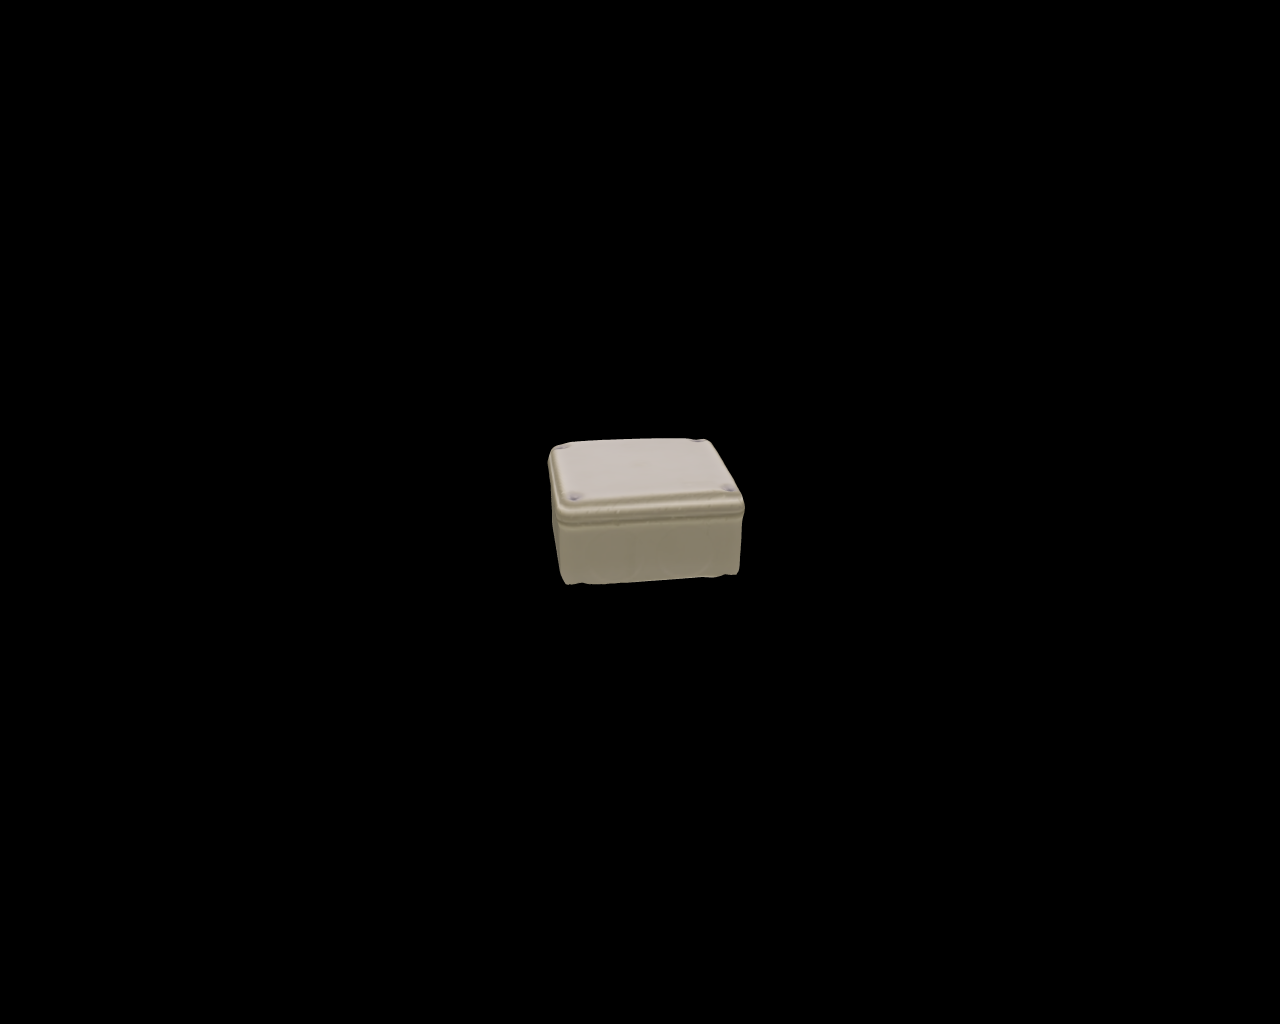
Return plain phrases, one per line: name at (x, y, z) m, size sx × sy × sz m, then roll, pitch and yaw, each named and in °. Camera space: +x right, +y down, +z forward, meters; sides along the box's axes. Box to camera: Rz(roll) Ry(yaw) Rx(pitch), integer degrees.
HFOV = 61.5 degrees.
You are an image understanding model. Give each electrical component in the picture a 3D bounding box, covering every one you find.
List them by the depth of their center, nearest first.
electrical component at (0.001, -0.003, 0.650) m, size 0.109 × 0.056 × 0.109 m, roll -3°, pitch 22°, yaw -7°
